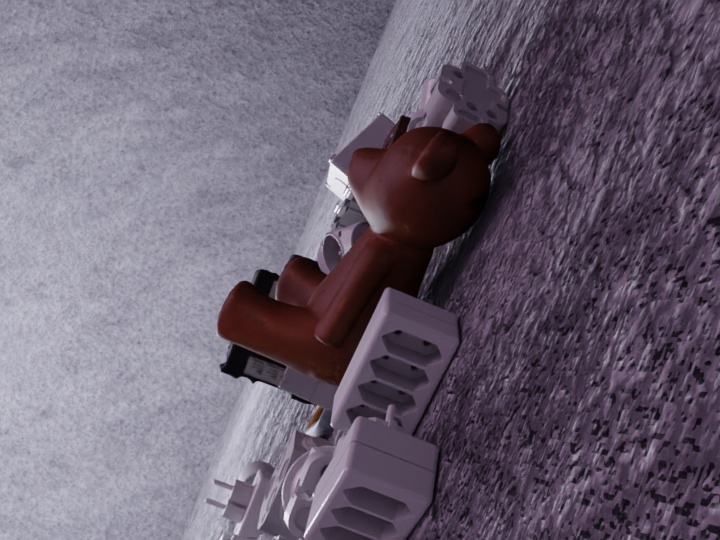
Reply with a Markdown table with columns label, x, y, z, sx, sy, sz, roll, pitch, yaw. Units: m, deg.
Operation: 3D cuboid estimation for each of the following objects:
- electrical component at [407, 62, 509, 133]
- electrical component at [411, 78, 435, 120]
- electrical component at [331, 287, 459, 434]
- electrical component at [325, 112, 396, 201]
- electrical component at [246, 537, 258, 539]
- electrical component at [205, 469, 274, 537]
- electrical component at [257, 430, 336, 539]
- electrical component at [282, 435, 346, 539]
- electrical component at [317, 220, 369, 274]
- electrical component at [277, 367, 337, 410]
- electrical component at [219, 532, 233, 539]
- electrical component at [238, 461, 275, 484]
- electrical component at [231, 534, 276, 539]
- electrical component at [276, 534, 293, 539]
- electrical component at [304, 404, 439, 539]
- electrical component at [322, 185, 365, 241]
| label | x | y | z | sx | sy | sz | roll | pitch | yaw |
| --- | --- | --- | --- | --- | --- | --- | --- | --- | --- |
| electrical component | 0.068 | -0.103 | 0.760 | 0.078 | 0.058 | 0.057 | -76 | 13 | -51 |
| electrical component | 0.066 | -0.127 | 0.906 | 0.045 | 0.045 | 0.055 | 126 | 164 | -65 |
| electrical component | 0.021 | 0.052 | 0.654 | 0.075 | 0.047 | 0.083 | -83 | 17 | -68 |
| electrical component | 0.019 | -0.111 | 1.118 | 0.096 | 0.061 | 0.061 | -45 | -10 | -20 |
| electrical component | -0.084 | 0.250 | 0.894 | 0.040 | 0.040 | 0.046 | 169 | 118 | -82 |
| electrical component | -0.106 | 0.220 | 1.007 | 0.047 | 0.077 | 0.065 | 171 | 121 | -83 |
| electrical component | -0.036 | 0.156 | 0.757 | 0.080 | 0.051 | 0.080 | -158 | 90 | -84 |
| electrical component | -0.015 | 0.135 | 0.635 | 0.057 | 0.058 | 0.078 | 173 | 119 | -79 |
| electrical component | 0.000 | 0.000 | 0.976 | 0.077 | 0.044 | 0.079 | -22 | 83 | 63 |
| electrical component | -0.026 | 0.075 | 0.945 | 0.096 | 0.061 | 0.061 | -59 | -7 | -77 |
| electrical component | -0.132 | 0.311 | 1.040 | 0.099 | 0.048 | 0.099 | 121 | 170 | -53 |
| electrical component | -0.110 | 0.242 | 1.115 | 0.077 | 0.044 | 0.079 | 163 | 129 | -82 |
| electrical component | -0.065 | 0.207 | 0.778 | 0.035 | 0.061 | 0.035 | -158 | 90 | -84 |
| electrical component | -0.041 | 0.206 | 0.671 | 0.063 | 0.042 | 0.081 | 124 | 166 | -54 |
| electrical component | 0.009 | 0.105 | 0.576 | 0.076 | 0.047 | 0.065 | -75 | 10 | -51 |
| electrical component | 0.009 | -0.050 | 1.038 | 0.121 | 0.063 | 0.078 | 126 | 165 | -65 |
